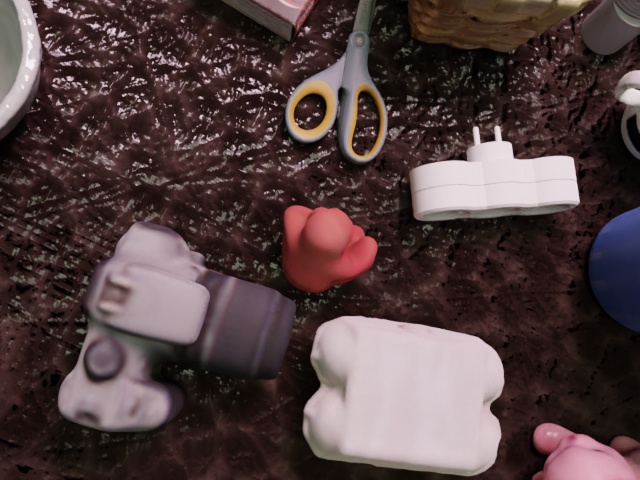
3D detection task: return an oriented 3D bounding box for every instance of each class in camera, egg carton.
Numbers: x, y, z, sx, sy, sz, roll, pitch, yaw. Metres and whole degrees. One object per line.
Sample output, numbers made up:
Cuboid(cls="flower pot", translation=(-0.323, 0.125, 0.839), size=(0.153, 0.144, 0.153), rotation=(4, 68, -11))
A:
Cuboid(cls="camera", translation=(-0.093, 0.070, 0.404), size=(0.137, 0.100, 0.143), rotation=(16, 80, -4))
Cuboid(cls="egg carton", translation=(0.064, 0.116, 0.431), size=(0.150, 0.069, 0.107), rotation=(8, 81, -5))

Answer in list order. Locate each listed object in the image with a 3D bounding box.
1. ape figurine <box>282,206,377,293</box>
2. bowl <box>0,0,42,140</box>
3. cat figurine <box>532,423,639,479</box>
Cuboid(cls="ape figurine", translation=(0.004, 0.002, 0.430), size=(0.076, 0.092, 0.078), rotation=(-44, 88, -11))
Cuboid(cls="bowl", translation=(-0.283, -0.126, 0.424), size=(0.167, 0.074, 0.167), rotation=(1, 81, -6))
Cuboid(cls="cat figurine", translation=(0.209, 0.178, 0.414), size=(0.128, 0.117, 0.067), rotation=(9, 80, -5))
